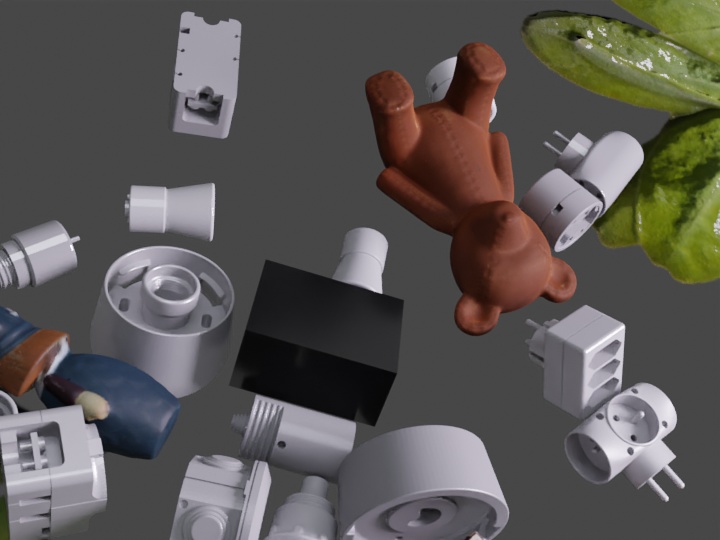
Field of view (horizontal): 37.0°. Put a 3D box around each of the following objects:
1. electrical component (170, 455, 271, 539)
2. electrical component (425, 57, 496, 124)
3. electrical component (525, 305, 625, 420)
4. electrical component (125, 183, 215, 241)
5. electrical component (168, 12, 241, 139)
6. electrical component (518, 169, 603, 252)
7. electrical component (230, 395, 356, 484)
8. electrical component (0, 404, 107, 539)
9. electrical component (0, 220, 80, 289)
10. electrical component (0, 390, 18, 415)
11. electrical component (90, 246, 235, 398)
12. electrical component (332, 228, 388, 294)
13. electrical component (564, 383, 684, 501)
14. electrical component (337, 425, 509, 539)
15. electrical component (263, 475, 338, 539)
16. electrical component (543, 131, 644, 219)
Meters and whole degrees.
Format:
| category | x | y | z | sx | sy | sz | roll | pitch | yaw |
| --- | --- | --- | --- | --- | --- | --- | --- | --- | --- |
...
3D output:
| category | x | y | z | sx | sy | sz | roll | pitch | yaw |
| --- | --- | --- | --- | --- | --- | --- | --- | --- | --- |
| electrical component | -0.086 | 0.154 | 0.664 | 0.051 | 0.080 | 0.080 | 12 | 54 | -1 |
| electrical component | 0.090 | -0.152 | 0.944 | 0.055 | 0.055 | 0.047 | -4 | 61 | -19 |
| electrical component | 0.154 | 0.062 | 0.814 | 0.047 | 0.065 | 0.077 | -28 | 39 | -31 |
| electrical component | -0.143 | -0.045 | 0.808 | 0.065 | 0.044 | 0.044 | 2 | 56 | -10 |
| electrical component | -0.128 | -0.156 | 0.880 | 0.050 | 0.055 | 0.089 | 7 | 55 | -12 |
| electrical component | 0.166 | -0.051 | 0.897 | 0.055 | 0.055 | 0.047 | -30 | 66 | -31 |
| electrical component | -0.048 | 0.113 | 0.725 | 0.081 | 0.043 | 0.043 | 17 | 53 | -5 |
| electrical component | -0.185 | 0.123 | 0.648 | 0.056 | 0.089 | 0.050 | -6 | 59 | -21 |
| electrical component | -0.236 | -0.006 | 0.753 | 0.078 | 0.040 | 0.040 | -24 | 66 | -29 |
| electrical component | -0.235 | 0.102 | 0.675 | 0.040 | 0.046 | 0.040 | 8 | 55 | -11 |
| electrical component | -0.137 | 0.033 | 0.756 | 0.099 | 0.064 | 0.099 | 11 | 40 | -10 |
| electrical component | 0.000 | 0.000 | 0.820 | 0.044 | 0.044 | 0.065 | 17 | 49 | -5 |
| electrical component | 0.203 | 0.132 | 0.787 | 0.077 | 0.044 | 0.079 | -28 | 68 | -31 |
| electrical component | 0.036 | 0.141 | 0.695 | 0.108 | 0.108 | 0.060 | 1 | 50 | -16 |
| electrical component | -0.035 | 0.163 | 0.695 | 0.048 | 0.048 | 0.062 | 19 | 45 | -4 |
| electrical component | 0.198 | -0.094 | 0.942 | 0.079 | 0.043 | 0.077 | 37 | 54 | 10 |
